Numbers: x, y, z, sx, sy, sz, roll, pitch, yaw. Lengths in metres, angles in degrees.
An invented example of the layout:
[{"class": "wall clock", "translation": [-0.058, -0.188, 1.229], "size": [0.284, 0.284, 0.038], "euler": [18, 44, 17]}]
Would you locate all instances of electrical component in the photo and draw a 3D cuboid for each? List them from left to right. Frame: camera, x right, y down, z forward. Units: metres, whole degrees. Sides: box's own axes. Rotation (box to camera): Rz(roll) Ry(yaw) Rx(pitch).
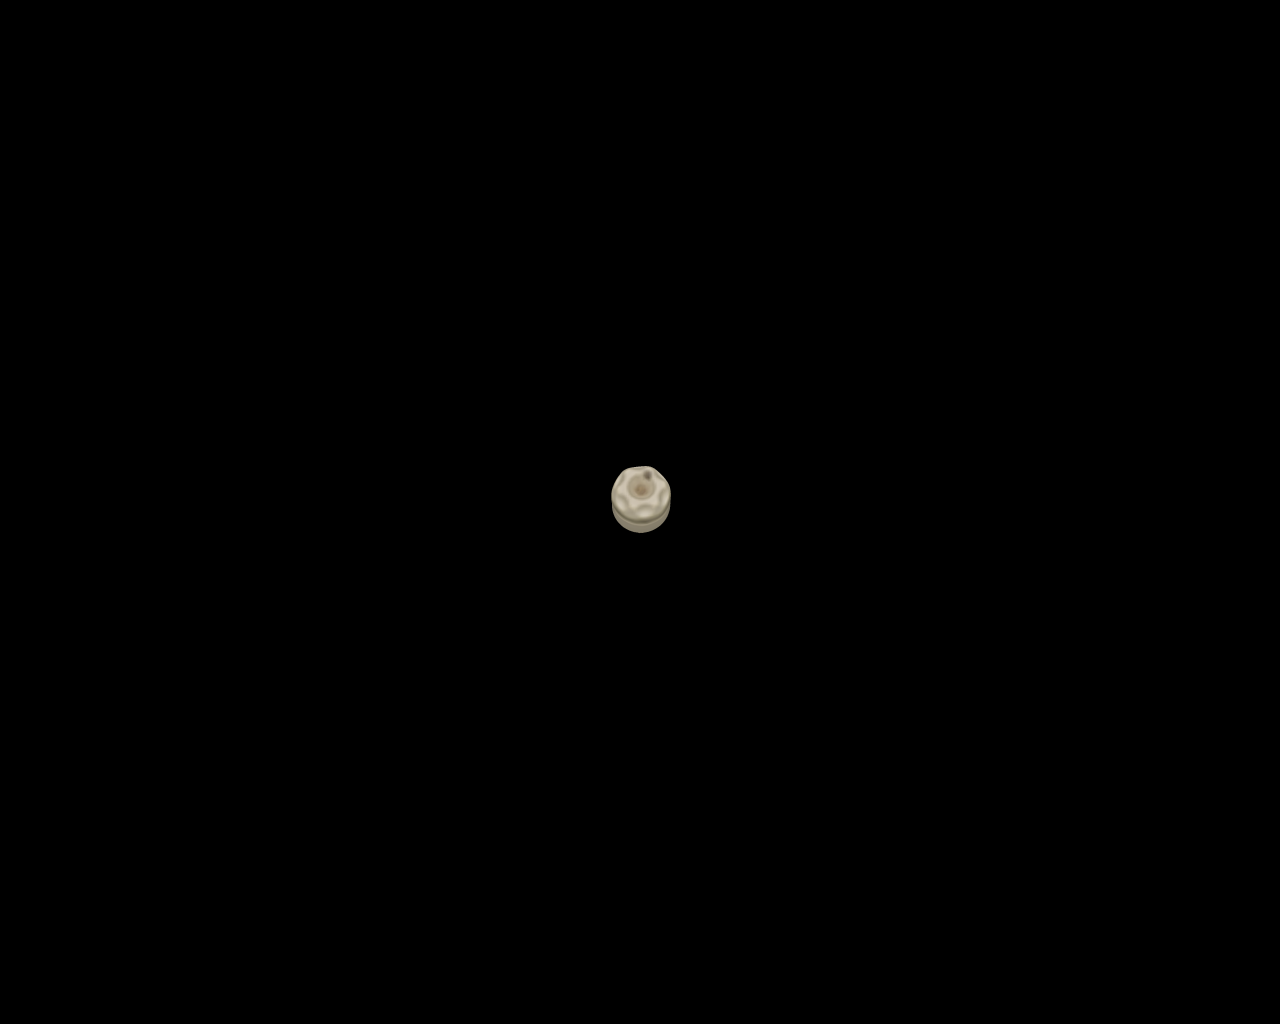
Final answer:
[{"class": "electrical component", "translation": [0.001, -0.003, 0.650], "size": [0.035, 0.035, 0.061], "euler": [0, -24, 0]}]
